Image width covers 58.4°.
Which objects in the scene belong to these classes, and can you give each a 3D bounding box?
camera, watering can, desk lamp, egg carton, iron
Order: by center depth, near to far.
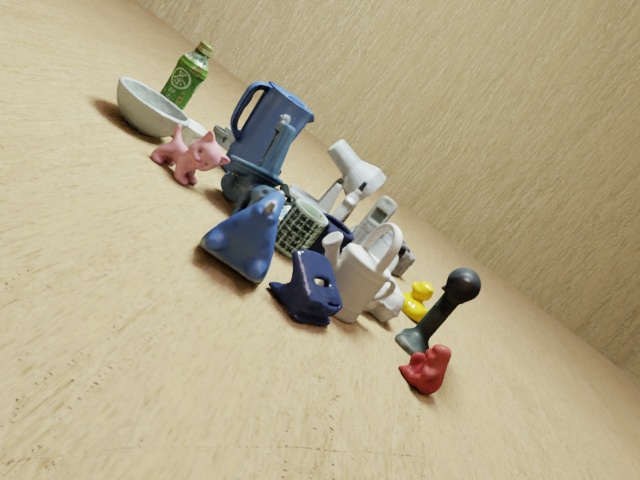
[{"bbox_3d":[-0.103,-0.030,0.968,0.119,0.141,0.258,36,14,-7],"label":"iron"},{"bbox_3d":[0.076,0.048,1.051,0.174,0.194,0.100,22,21,-47],"label":"watering can"},{"bbox_3d":[0.118,0.108,1.220,0.107,0.069,0.150,32,15,-22],"label":"egg carton"},{"bbox_3d":[0.185,0.017,1.613,0.144,0.100,0.136,23,20,-46],"label":"camera"},{"bbox_3d":[0.050,-0.161,1.613,0.203,0.213,0.118,35,14,-9],"label":"desk lamp"}]

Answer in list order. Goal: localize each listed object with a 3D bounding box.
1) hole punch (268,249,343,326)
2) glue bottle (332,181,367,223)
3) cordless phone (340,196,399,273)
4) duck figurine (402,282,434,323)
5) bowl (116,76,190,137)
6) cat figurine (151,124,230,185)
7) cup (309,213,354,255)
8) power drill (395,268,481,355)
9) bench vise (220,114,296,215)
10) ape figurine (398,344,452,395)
[{"bbox_3d":[-0.010,0.080,0.950,0.109,0.091,0.100,19,23,-53],"label":"hole punch"},{"bbox_3d":[0.068,-0.084,1.498,0.037,0.173,0.078,39,14,5],"label":"glue bottle"},{"bbox_3d":[0.150,-0.005,1.422,0.147,0.185,0.094,37,14,-2],"label":"cordless phone"},{"bbox_3d":[0.240,0.142,1.378,0.078,0.086,0.104,29,16,-30],"label":"duck figurine"},{"bbox_3d":[-0.367,-0.270,1.223,0.168,0.074,0.167,35,14,-10],"label":"bowl"},{"bbox_3d":[-0.246,-0.172,1.119,0.127,0.117,0.067,40,14,9],"label":"cat figurine"},{"bbox_3d":[0.011,0.004,1.237,0.091,0.095,0.118,38,14,1],"label":"cup"},{"bbox_3d":[0.246,0.140,1.148,0.075,0.208,0.230,40,14,12],"label":"power drill"},{"bbox_3d":[-0.098,-0.134,1.150,0.206,0.219,0.122,46,16,31],"label":"bench vise"},{"bbox_3d":[0.193,0.220,1.002,0.076,0.092,0.078,39,14,6],"label":"ape figurine"}]
